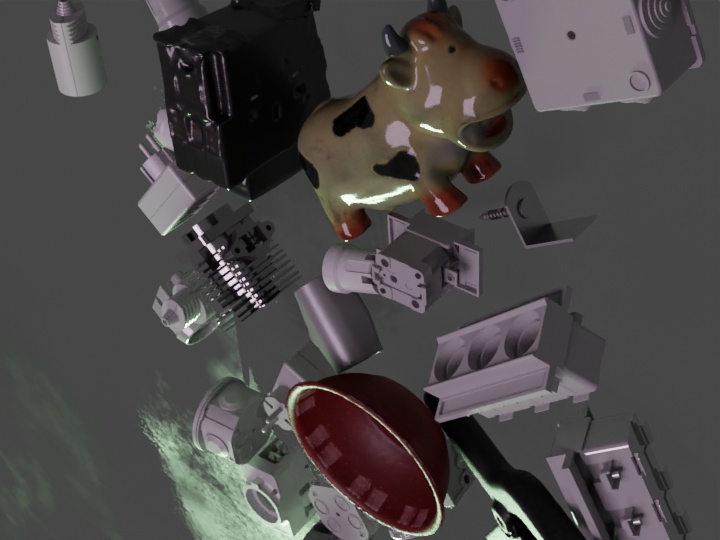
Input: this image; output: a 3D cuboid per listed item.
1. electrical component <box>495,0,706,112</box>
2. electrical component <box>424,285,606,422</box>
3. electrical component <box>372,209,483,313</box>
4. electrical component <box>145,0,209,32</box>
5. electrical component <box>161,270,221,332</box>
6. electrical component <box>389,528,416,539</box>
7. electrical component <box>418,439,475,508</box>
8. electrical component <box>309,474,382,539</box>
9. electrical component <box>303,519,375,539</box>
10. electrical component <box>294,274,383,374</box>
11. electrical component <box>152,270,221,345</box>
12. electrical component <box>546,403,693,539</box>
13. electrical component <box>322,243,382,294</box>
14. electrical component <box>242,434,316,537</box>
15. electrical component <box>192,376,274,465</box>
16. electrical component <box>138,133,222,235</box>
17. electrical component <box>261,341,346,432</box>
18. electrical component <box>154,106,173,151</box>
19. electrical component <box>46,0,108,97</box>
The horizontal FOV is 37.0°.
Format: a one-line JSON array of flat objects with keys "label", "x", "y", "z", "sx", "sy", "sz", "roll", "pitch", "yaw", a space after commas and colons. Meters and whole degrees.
[{"label": "electrical component", "x": 0.126, "y": -0.136, "z": 0.582, "sx": 0.100, "sy": 0.048, "sz": 0.099, "roll": 0, "pitch": 123, "yaw": 48}, {"label": "electrical component", "x": 0.110, "y": 0.067, "z": 0.760, "sx": 0.063, "sy": 0.078, "sz": 0.121, "roll": 29, "pitch": 150, "yaw": -22}, {"label": "electrical component", "x": 0.046, "y": -0.005, "z": 0.771, "sx": 0.081, "sy": 0.064, "sz": 0.042, "roll": 23, "pitch": 137, "yaw": 32}, {"label": "electrical component", "x": -0.141, "y": -0.201, "z": 0.819, "sx": 0.040, "sy": 0.040, "sz": 0.046, "roll": -23, "pitch": 97, "yaw": 53}, {"label": "electrical component", "x": -0.151, "y": 0.026, "z": 0.992, "sx": 0.043, "sy": 0.081, "sz": 0.043, "roll": 28, "pitch": 138, "yaw": 28}, {"label": "electrical component", "x": 0.040, "y": 0.212, "z": 0.987, "sx": 0.048, "sy": 0.048, "sz": 0.062, "roll": -15, "pitch": 103, "yaw": 51}, {"label": "electrical component", "x": 0.060, "y": 0.177, "z": 0.932, "sx": 0.055, "sy": 0.048, "sz": 0.066, "roll": -16, "pitch": 109, "yaw": 44}, {"label": "electrical component", "x": -0.005, "y": 0.219, "z": 1.033, "sx": 0.080, "sy": 0.051, "sz": 0.080, "roll": 28, "pitch": 138, "yaw": 28}, {"label": "electrical component", "x": -0.013, "y": 0.274, "z": 1.067, "sx": 0.079, "sy": 0.077, "sz": 0.043, "roll": -2, "pitch": 119, "yaw": 47}, {"label": "electrical component", "x": -0.022, "y": 0.046, "z": 0.902, "sx": 0.077, "sy": 0.043, "sz": 0.079, "roll": 61, "pitch": 161, "yaw": 5}, {"label": "electrical component", "x": -0.169, "y": 0.039, "z": 1.055, "sx": 0.055, "sy": 0.048, "sz": 0.066, "roll": 50, "pitch": 145, "yaw": 13}, {"label": "electrical component", "x": 0.188, "y": 0.164, "z": 0.767, "sx": 0.063, "sy": 0.078, "sz": 0.121, "roll": -17, "pitch": 109, "yaw": 29}, {"label": "electrical component", "x": 0.000, "y": 0.000, "z": 0.845, "sx": 0.046, "sy": 0.040, "sz": 0.040, "roll": 7, "pitch": 126, "yaw": 37}, {"label": "electrical component", "x": -0.084, "y": 0.228, "z": 1.120, "sx": 0.050, "sy": 0.056, "sz": 0.089, "roll": 16, "pitch": 132, "yaw": 38}, {"label": "electrical component", "x": -0.126, "y": 0.152, "z": 1.080, "sx": 0.051, "sy": 0.080, "sz": 0.080, "roll": 20, "pitch": 135, "yaw": 27}, {"label": "electrical component", "x": -0.166, "y": -0.085, "z": 0.939, "sx": 0.075, "sy": 0.047, "sz": 0.083, "roll": 52, "pitch": 144, "yaw": -2}, {"label": "electrical component", "x": -0.062, "y": 0.121, "z": 0.986, "sx": 0.047, "sy": 0.076, "sz": 0.083, "roll": 41, "pitch": 143, "yaw": 12}, {"label": "electrical component", "x": -0.135, "y": -0.112, "z": 0.886, "sx": 0.062, "sy": 0.043, "sz": 0.043, "roll": 29, "pitch": 139, "yaw": 24}, {"label": "electrical component", "x": -0.248, "y": -0.196, "z": 0.932, "sx": 0.043, "sy": 0.043, "sz": 0.081, "roll": 26, "pitch": 137, "yaw": 30}]
